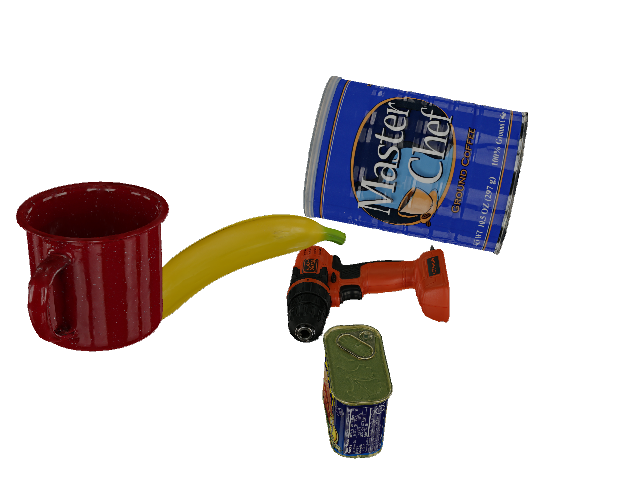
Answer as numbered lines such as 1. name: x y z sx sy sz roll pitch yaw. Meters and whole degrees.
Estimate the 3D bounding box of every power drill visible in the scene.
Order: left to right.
1. power drill: 0.054 0.060 1.242 0.187 0.057 0.184 0 28 3

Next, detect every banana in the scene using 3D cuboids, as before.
1. banana: -0.079 0.020 0.900 0.198 0.037 0.069 -21 -48 16

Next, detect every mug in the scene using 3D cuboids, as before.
1. mug: -0.145 0.022 0.667 0.093 0.081 0.117 8 26 14

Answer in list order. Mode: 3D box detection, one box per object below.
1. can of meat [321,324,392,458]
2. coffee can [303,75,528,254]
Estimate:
1. can of meat: 0.032 0.146 1.027 0.057 0.084 0.102 -3 39 -6
2. coffee can: 0.067 -0.054 0.757 0.140 0.103 0.102 11 1 6
